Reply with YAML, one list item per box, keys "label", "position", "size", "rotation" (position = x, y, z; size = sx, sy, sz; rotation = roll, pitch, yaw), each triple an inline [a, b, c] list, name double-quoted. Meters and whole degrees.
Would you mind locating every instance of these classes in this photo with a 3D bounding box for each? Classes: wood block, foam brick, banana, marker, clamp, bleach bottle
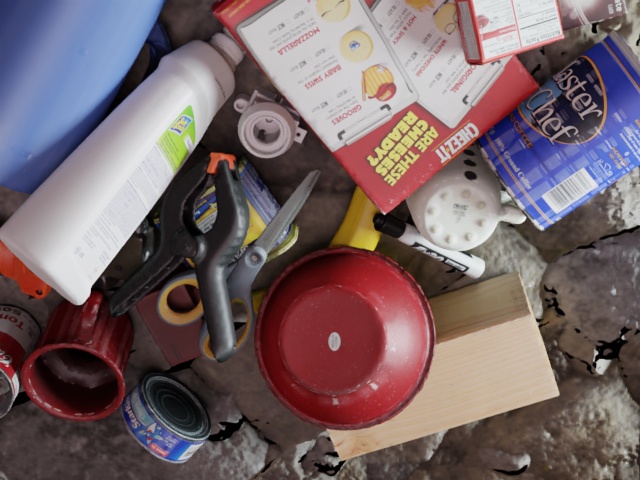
- label: "wood block"
  position: [0.101, 0.114, 0.975]
  size: [0.206, 0.090, 0.091]
  rotation: [-19, 113, 11]
- label: "foam brick"
  position: [-0.128, 0.067, 0.982]
  size: [0.053, 0.051, 0.078]
  rotation: [-20, 112, 12]
- label: "banana"
  position: [0.004, 0.016, 0.962]
  size: [0.198, 0.037, 0.069]
  rotation: [-42, 107, 18]
- label: "marker"
  position: [0.096, 0.004, 0.945]
  size: [0.121, 0.020, 0.020]
  rotation: [25, 114, -27]
- label: "clamp"
  position: [-0.114, 0.008, 0.892]
  size: [0.120, 0.039, 0.171]
  rotation: [11, 92, 13]
- label: "bleach bottle"
  position: [-0.146, -0.070, 0.866]
  size: [0.068, 0.102, 0.250]
  rotation: [35, 76, 15]

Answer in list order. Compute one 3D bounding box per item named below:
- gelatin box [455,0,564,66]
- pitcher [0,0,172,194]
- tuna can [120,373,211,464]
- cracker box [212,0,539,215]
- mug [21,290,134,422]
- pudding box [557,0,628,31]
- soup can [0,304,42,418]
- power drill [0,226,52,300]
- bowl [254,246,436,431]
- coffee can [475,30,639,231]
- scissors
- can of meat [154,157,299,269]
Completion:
- label: "gelatin box"
  position: [0.139, -0.184, 0.807]
  size: [0.073, 0.030, 0.089]
  rotation: [-19, 105, -16]
- label: "pitcher"
  position: [-0.194, -0.162, 0.848]
  size: [0.145, 0.149, 0.243]
  rotation: [37, 108, 2]
- label: "tuna can"
  position: [-0.145, 0.168, 1.011]
  size: [0.086, 0.086, 0.034]
  rotation: [38, 108, -15]
- label: "cracker box"
  position: [0.043, -0.155, 0.854]
  size: [0.164, 0.072, 0.213]
  rotation: [-39, 108, 7]
- label: "mug"
  position: [-0.215, 0.096, 0.974]
  size: [0.093, 0.081, 0.117]
  rotation: [12, 124, -5]
- label: "pudding box"
  position: [0.186, -0.223, 0.844]
  size: [0.090, 0.039, 0.113]
  rotation: [-15, 113, 9]
- label: "soup can"
  position: [-0.301, 0.112, 0.981]
  size: [0.068, 0.102, 0.068]
  rotation: [1, 115, 2]
- label: "power drill"
  position: [-0.310, -0.037, 0.940]
  size: [0.187, 0.057, 0.185]
  rotation: [19, 117, -3]
- label: "bowl"
  position: [0.015, 0.084, 0.906]
  size: [0.162, 0.055, 0.162]
  rotation: [-1, 87, 12]
- label: "coffee can"
  position: [0.211, -0.088, 0.871]
  size: [0.140, 0.103, 0.102]
  rotation: [-36, 109, 17]
- label: "scissors"
  position: [-0.076, 0.013, 0.911]
  size: [0.096, 0.016, 0.202]
  rotation: [20, 112, -3]
- label: "can of meat"
  position: [-0.084, -0.014, 0.941]
  size: [0.102, 0.057, 0.084]
  rotation: [-30, 109, 15]
